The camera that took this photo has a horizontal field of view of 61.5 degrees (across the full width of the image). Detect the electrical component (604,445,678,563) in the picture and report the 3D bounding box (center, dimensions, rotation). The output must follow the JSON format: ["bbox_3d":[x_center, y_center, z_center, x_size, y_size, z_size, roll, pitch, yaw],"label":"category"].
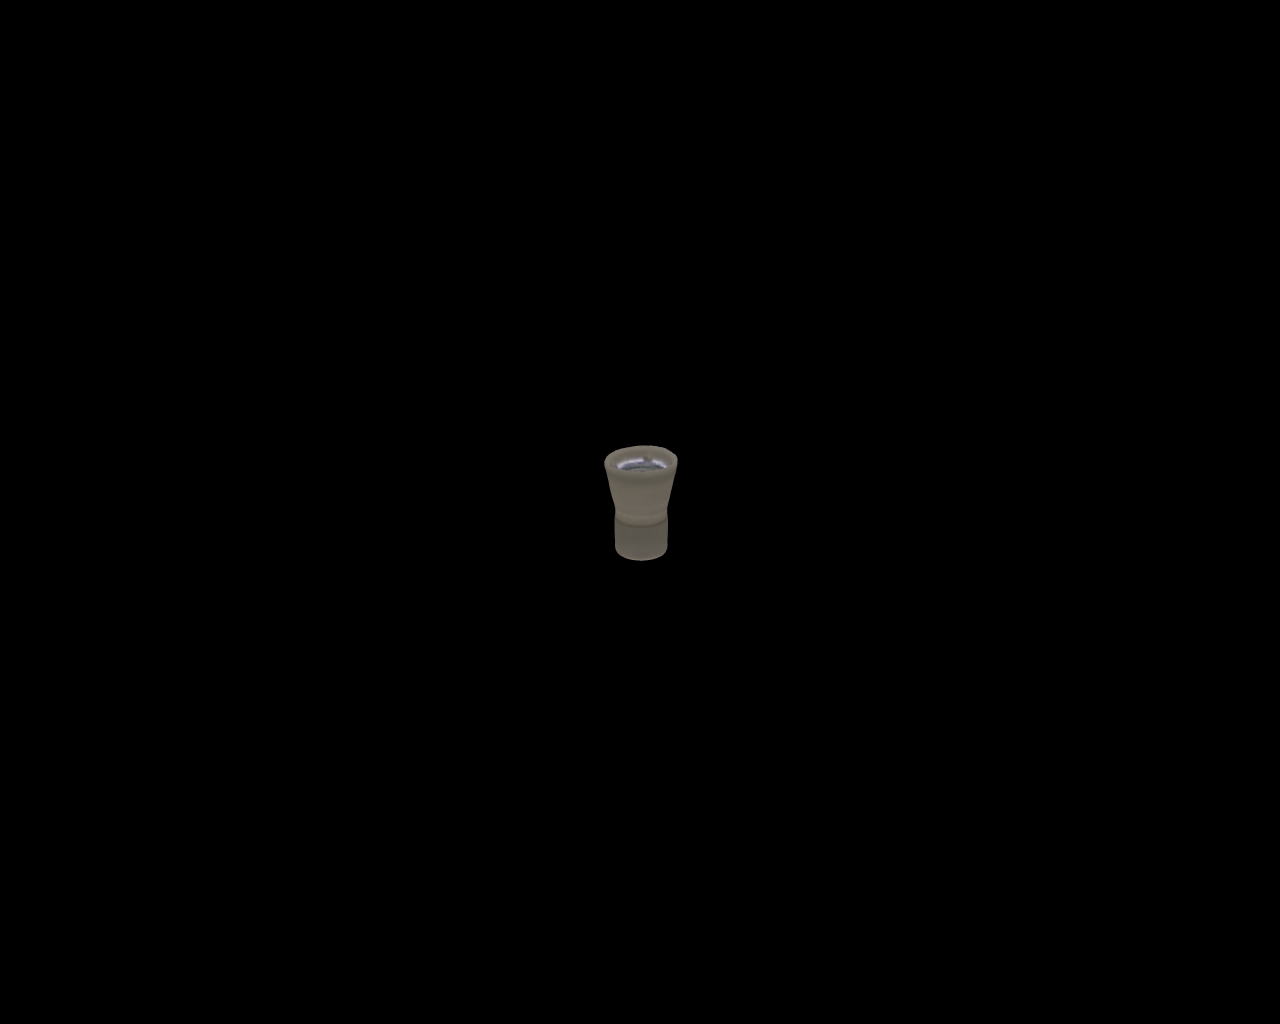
[{"bbox_3d":[0.001,-0.003,0.650,0.044,0.065,0.044,0,24,0],"label":"electrical component"}]
